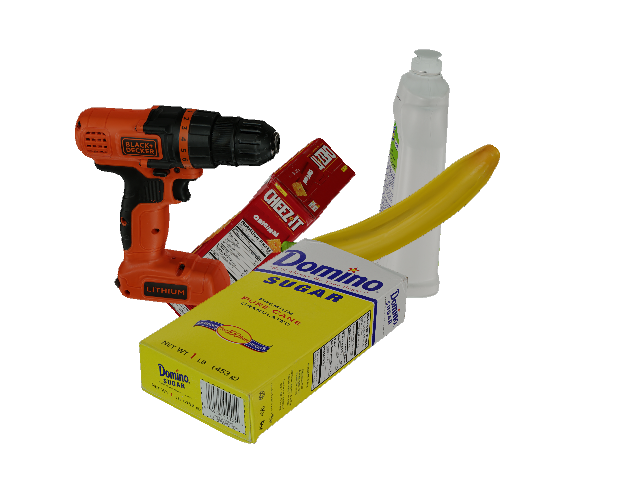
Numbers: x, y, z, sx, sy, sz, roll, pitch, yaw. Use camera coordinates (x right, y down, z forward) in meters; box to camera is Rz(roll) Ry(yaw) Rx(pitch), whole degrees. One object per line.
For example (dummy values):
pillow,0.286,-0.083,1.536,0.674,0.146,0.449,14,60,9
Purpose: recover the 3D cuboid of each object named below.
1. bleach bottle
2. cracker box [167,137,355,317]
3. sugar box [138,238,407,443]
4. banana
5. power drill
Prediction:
bleach bottle,0.100,-0.072,1.118,0.068,0.251,0.102,1,26,-8
cracker box,-0.073,-0.011,1.229,0.214,0.072,0.164,-43,4,27
sugar box,-0.026,0.059,0.713,0.093,0.048,0.175,21,37,29
banana,0.066,-0.018,0.902,0.198,0.037,0.069,-27,-19,9
power drill,-0.125,-0.033,0.973,0.184,0.188,0.057,6,29,12
